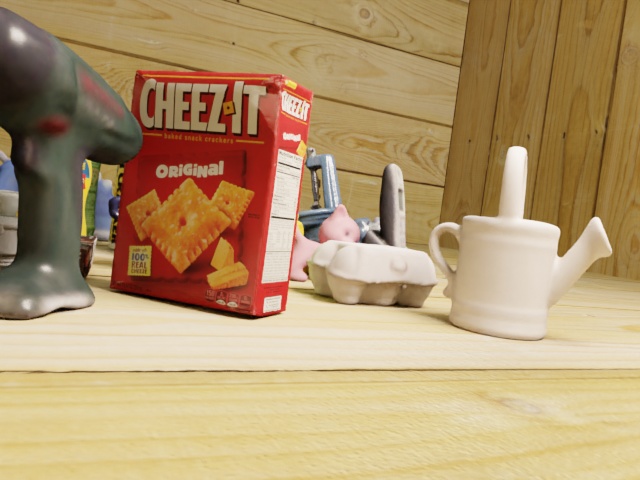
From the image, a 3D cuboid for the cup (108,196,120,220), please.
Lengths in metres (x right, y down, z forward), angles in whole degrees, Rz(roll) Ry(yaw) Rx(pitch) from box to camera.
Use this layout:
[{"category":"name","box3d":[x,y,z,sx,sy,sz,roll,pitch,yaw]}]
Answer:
[{"category":"cup","box3d":[-0.204,-0.006,0.711,0.118,0.095,0.091,6,3,-25]}]

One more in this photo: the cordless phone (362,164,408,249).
[{"category":"cordless phone","box3d":[0.119,-0.018,0.872,0.094,0.185,0.148,8,3,17]}]

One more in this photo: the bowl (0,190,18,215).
[{"category":"bowl","box3d":[-0.537,-0.044,0.858,0.167,0.075,0.167,7,2,0]}]

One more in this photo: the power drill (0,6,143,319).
[{"category":"power drill","box3d":[-0.214,-0.052,0.428,0.075,0.208,0.230,8,3,10]}]

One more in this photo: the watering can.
[{"category":"watering can","box3d":[0.206,0.000,0.603,0.173,0.194,0.101,7,3,2]}]

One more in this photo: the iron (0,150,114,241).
[{"category":"iron","box3d":[-0.469,-0.077,1.045,0.259,0.141,0.118,6,3,-22]}]

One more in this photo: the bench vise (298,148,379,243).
[{"category":"bench vise","box3d":[0.025,-0.054,1.045,0.207,0.220,0.122,8,3,12]}]

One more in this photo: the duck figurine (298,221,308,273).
[{"category":"duck figurine","box3d":[-0.048,0.008,0.950,0.104,0.086,0.078,9,3,33]}]

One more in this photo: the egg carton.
[{"category":"egg carton","box3d":[0.064,0.041,0.704,0.151,0.069,0.107,6,3,-30]}]

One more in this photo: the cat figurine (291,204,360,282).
[{"category":"cat figurine","box3d":[0.008,0.003,0.855,0.128,0.118,0.067,6,3,-28]}]
